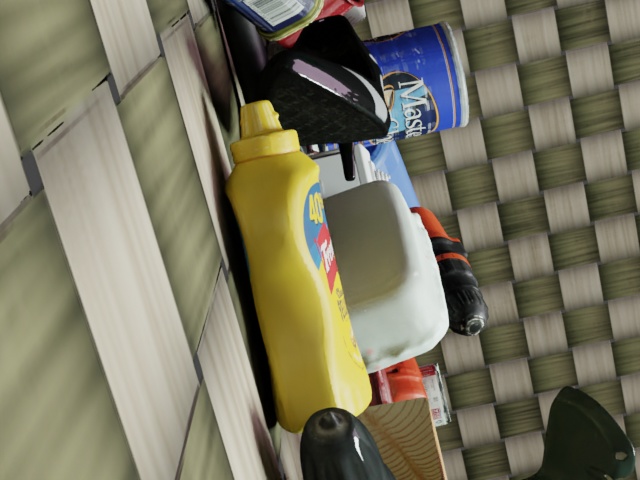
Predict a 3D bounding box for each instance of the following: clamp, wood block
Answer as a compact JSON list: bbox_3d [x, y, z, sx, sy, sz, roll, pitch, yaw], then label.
[{"bbox_3d":[-0.029,-0.074,0.820,0.164,0.036,0.210,42,35,-65],"label":"clamp"},{"bbox_3d":[0.060,0.228,0.786,0.091,0.090,0.206,-93,169,-59],"label":"wood block"}]

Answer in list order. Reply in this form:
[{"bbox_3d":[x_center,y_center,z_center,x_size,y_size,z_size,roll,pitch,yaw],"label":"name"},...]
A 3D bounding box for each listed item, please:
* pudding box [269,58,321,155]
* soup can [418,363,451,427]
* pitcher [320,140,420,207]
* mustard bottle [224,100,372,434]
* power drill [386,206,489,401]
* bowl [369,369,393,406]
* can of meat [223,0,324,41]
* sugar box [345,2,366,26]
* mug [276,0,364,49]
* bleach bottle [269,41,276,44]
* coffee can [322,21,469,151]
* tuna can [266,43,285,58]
[{"bbox_3d":[-0.029,-0.118,0.979,0.113,0.039,0.090,-28,105,-83],"label":"pudding box"},{"bbox_3d":[0.085,0.176,1.155,0.068,0.102,0.068,-13,90,-85],"label":"soup can"},{"bbox_3d":[0.045,-0.032,1.169,0.145,0.149,0.242,-60,148,-29],"label":"pitcher"},{"bbox_3d":[-0.017,0.012,0.637,0.096,0.058,0.191,-26,103,-81],"label":"mustard bottle"},{"bbox_3d":[0.101,0.085,1.052,0.184,0.057,0.188,-111,-148,-55],"label":"power drill"},{"bbox_3d":[0.037,0.164,0.895,0.162,0.055,0.162,-13,90,-85],"label":"bowl"},{"bbox_3d":[-0.048,-0.202,0.735,0.083,0.058,0.102,28,44,-56],"label":"can of meat"},{"bbox_3d":[-0.023,-0.293,1.088,0.176,0.048,0.093,51,15,-19],"label":"sugar box"},{"bbox_3d":[-0.026,-0.242,1.011,0.117,0.082,0.093,44,24,-25],"label":"mug"},{"bbox_3d":[-0.005,-0.151,1.238,0.251,0.068,0.102,76,3,-51],"label":"bleach bottle"},{"bbox_3d":[0.062,-0.144,1.023,0.103,0.140,0.103,178,-101,-90],"label":"coffee can"},{"bbox_3d":[-0.032,-0.159,1.081,0.086,0.034,0.086,-13,90,-85],"label":"tuna can"}]
